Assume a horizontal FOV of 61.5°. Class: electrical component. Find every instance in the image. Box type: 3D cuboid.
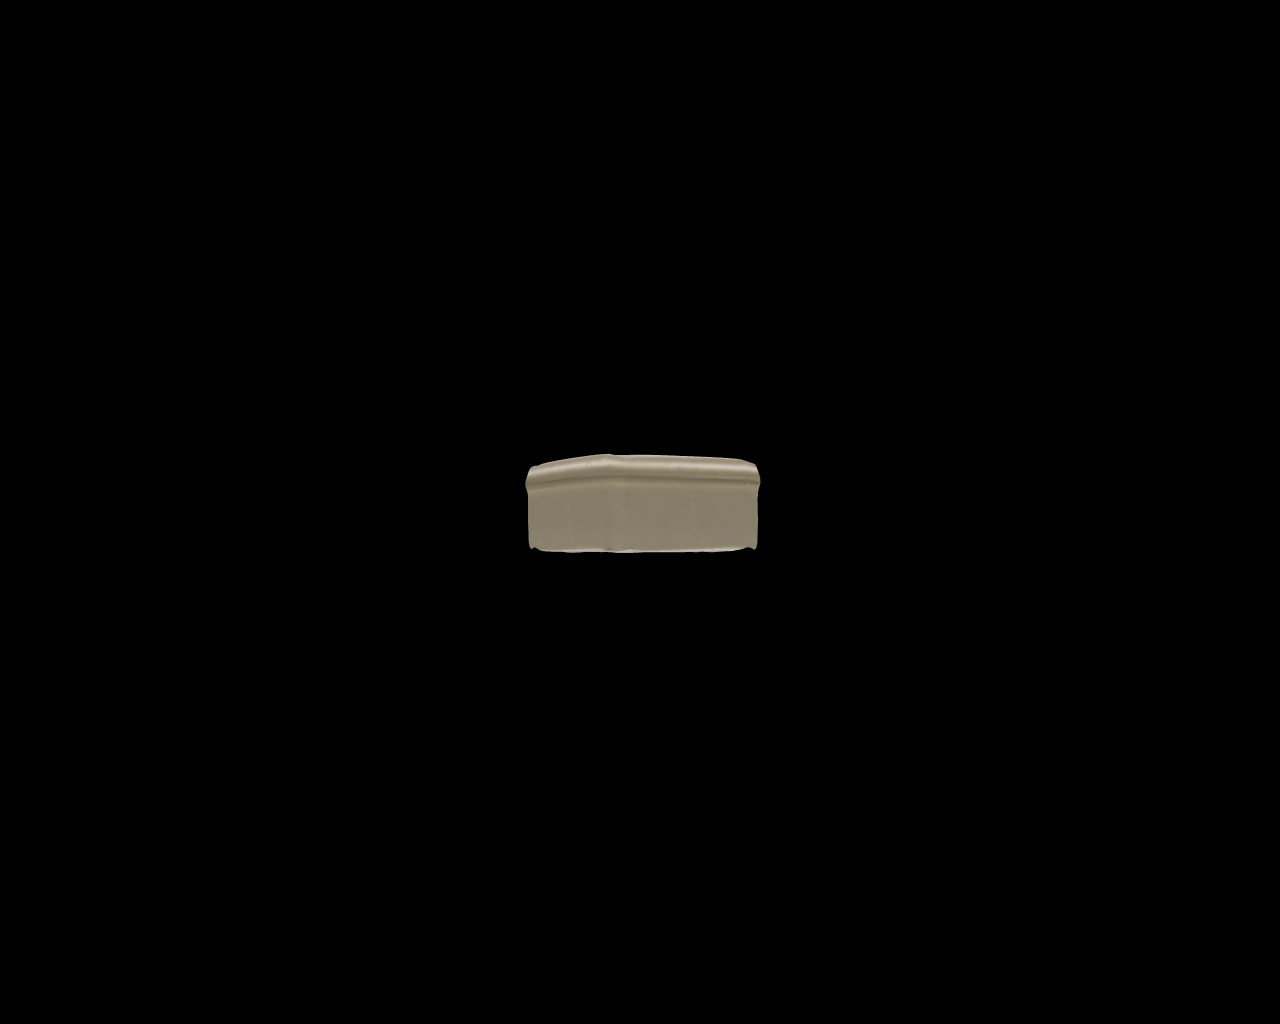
[{"bbox_3d":[0.001,-0.003,0.650,0.109,0.056,0.108,1,-2,-34],"label":"electrical component"}]
